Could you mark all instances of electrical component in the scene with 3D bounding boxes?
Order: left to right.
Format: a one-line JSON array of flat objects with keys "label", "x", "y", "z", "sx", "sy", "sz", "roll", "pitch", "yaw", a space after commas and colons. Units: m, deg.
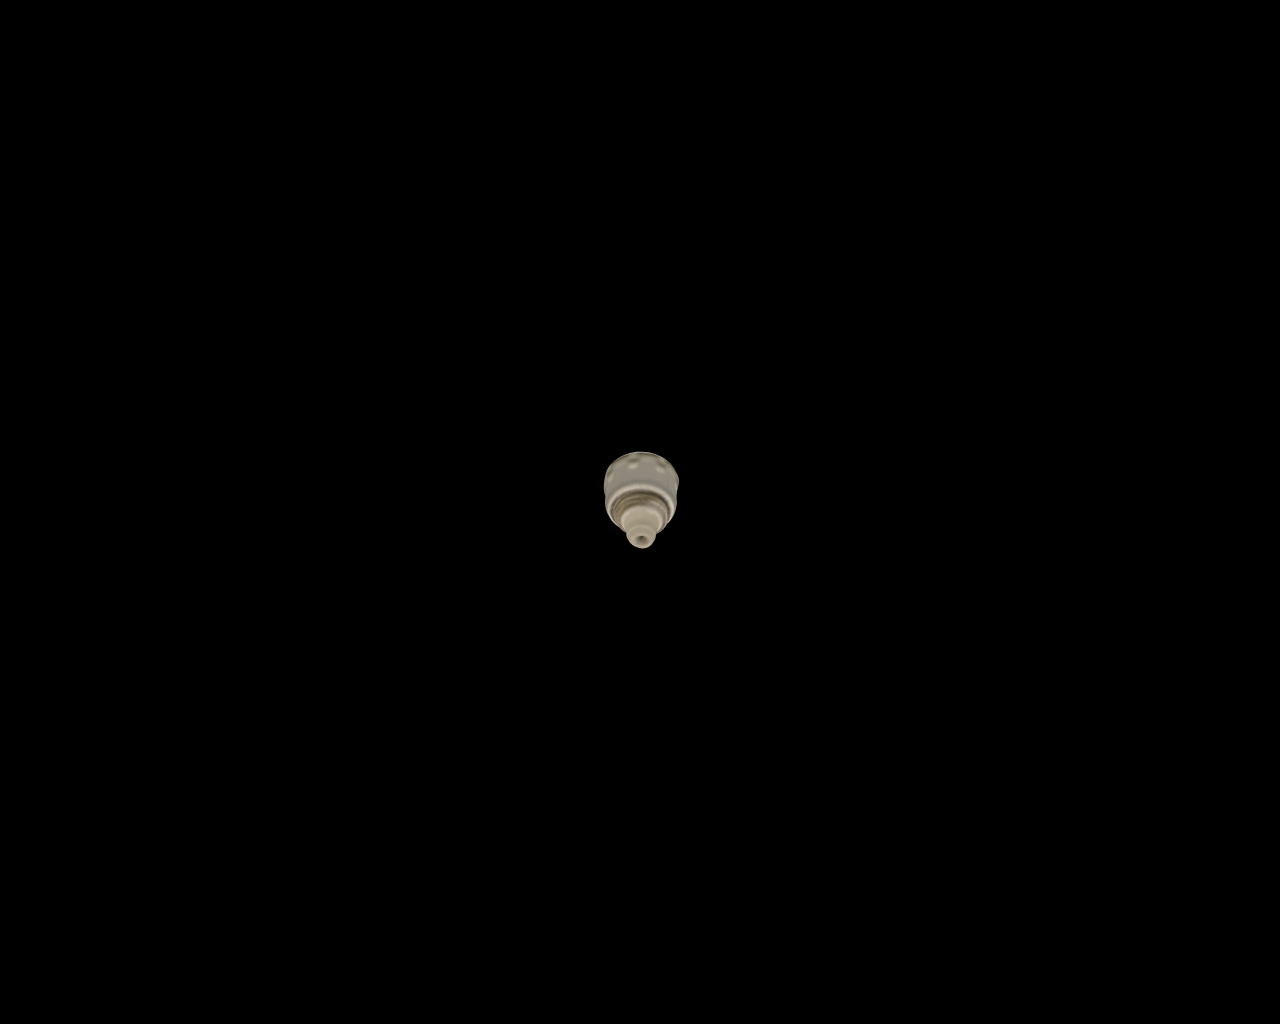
[{"label": "electrical component", "x": 0.001, "y": -0.003, "z": 0.650, "sx": 0.048, "sy": 0.048, "sz": 0.062, "roll": 0, "pitch": 41, "yaw": 0}]
